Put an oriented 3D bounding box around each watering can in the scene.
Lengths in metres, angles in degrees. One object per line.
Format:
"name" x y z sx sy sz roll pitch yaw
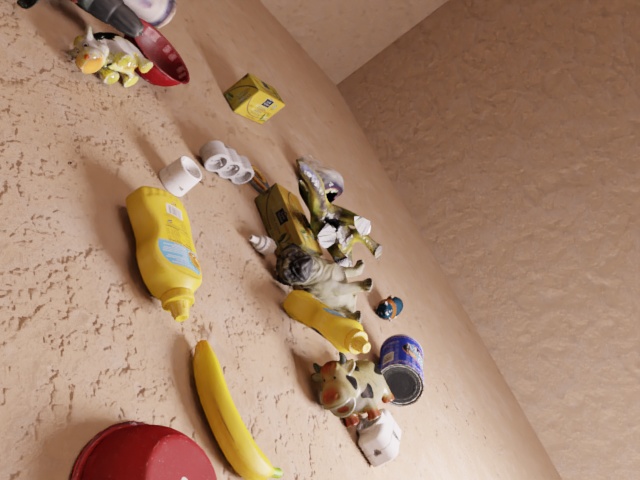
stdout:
"watering can" -0.437 -0.585 1.114 0.354 0.103 0.222 55 14 31

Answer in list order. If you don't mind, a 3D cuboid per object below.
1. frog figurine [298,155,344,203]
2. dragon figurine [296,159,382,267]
"frog figurine" 0.003 -0.195 1.549 0.137 0.121 0.162 11 56 -41
"dragon figurine" 0.004 -0.059 1.165 0.246 0.123 0.402 41 -16 53
